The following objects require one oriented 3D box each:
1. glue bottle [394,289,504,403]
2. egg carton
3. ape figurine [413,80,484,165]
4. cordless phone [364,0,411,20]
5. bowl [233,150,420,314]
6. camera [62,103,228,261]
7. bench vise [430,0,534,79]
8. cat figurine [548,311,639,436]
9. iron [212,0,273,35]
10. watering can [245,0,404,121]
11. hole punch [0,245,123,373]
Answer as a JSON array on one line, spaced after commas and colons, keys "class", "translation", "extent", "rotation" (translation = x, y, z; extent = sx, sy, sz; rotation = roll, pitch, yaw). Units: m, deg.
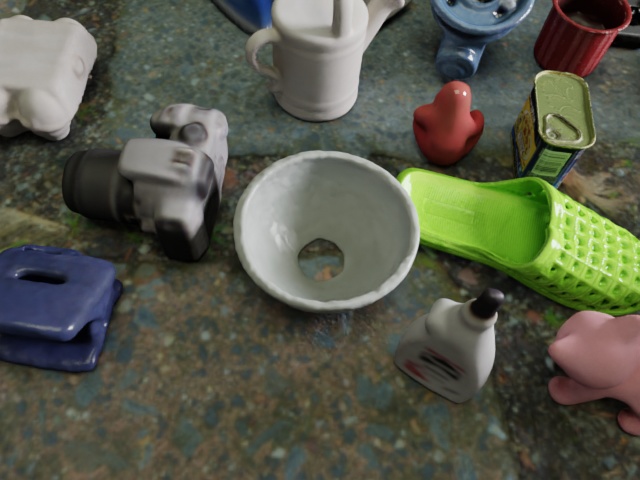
[{"class": "glue bottle", "translation": [0.107, 0.077, 0.445], "extent": [0.078, 0.173, 0.037], "rotation": [27, 62, 11]}, {"class": "egg carton", "translation": [-0.305, -0.177, 0.619], "extent": [0.107, 0.069, 0.150], "rotation": [3, 60, -2]}, {"class": "ape figurine", "translation": [0.139, -0.131, 0.612], "extent": [0.077, 0.092, 0.076], "rotation": [21, 61, 8]}, {"class": "cordless phone", "translation": [0.055, -0.348, 0.676], "extent": [0.094, 0.185, 0.148], "rotation": [42, 66, 18]}, {"class": "bowl", "translation": [0.005, 0.002, 0.536], "extent": [0.167, 0.075, 0.167], "rotation": [2, 60, -3]}, {"class": "camera", "translation": [-0.165, -0.067, 0.549], "extent": [0.137, 0.101, 0.143], "rotation": [7, 60, 0]}, {"class": "bench vise", "translation": [0.185, -0.327, 0.653], "extent": [0.121, 0.220, 0.207], "rotation": [3, 60, -2]}, {"class": "cat figurine", "translation": [0.245, 0.101, 0.472], "extent": [0.127, 0.118, 0.067], "rotation": [19, 61, 7]}, {"class": "iron", "translation": [-0.102, -0.389, 0.714], "extent": [0.119, 0.141, 0.258], "rotation": [-15, 62, -12]}, {"class": "watering can", "translation": [0.005, -0.230, 0.600], "extent": [0.100, 0.194, 0.173], "rotation": [37, 64, 16]}, {"class": "hole punch", "translation": [-0.236, 0.048, 0.483], "extent": [0.108, 0.091, 0.101], "rotation": [8, 60, 1]}]
